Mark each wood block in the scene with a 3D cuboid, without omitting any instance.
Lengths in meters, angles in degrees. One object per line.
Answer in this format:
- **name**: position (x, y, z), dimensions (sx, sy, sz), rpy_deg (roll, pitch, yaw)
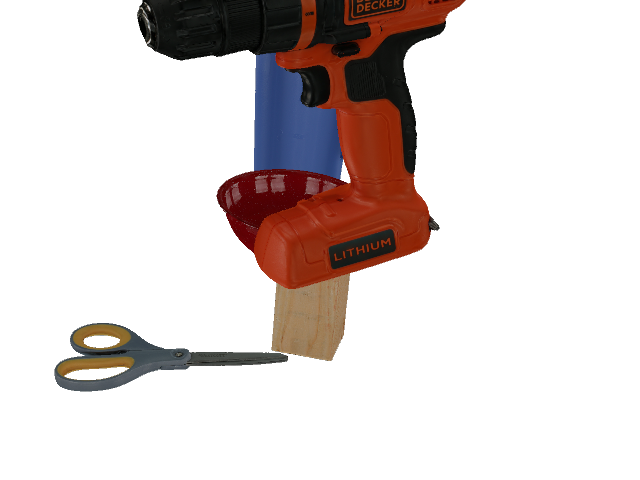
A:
- **wood block**: position (-0.009, 0.050, 1.483), dimensions (0.090, 0.206, 0.090), rpy_deg (9, 22, 9)

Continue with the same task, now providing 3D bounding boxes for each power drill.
- **power drill**: position (-0.003, -0.068, 0.582), dimensions (0.184, 0.188, 0.057), rpy_deg (-15, 35, -21)

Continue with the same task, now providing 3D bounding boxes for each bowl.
- **bowl**: position (-0.029, -0.019, 1.110), dimensions (0.162, 0.055, 0.162), rpy_deg (6, 27, -3)

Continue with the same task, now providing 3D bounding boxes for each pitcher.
- **pitcher**: position (-0.012, -0.155, 1.323), dimensions (0.144, 0.243, 0.149), rpy_deg (-9, 28, -29)

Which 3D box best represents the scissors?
- **scissors**: position (-0.139, 0.097, 0.962), dimensions (0.201, 0.016, 0.096), rpy_deg (-8, 33, -17)
